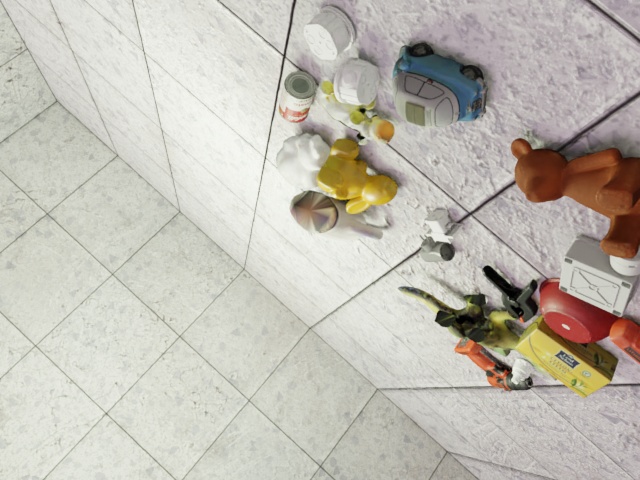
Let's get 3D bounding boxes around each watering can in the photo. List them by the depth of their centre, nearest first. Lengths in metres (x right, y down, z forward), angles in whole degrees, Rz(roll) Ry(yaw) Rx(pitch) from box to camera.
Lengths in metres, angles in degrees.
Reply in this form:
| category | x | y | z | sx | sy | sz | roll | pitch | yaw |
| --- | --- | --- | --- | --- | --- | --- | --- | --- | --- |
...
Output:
| category | x | y | z | sx | sy | sz | roll | pitch | yaw |
| --- | --- | --- | --- | --- | --- | --- | --- | --- | --- |
| watering can | 0.004 | -0.069 | 1.364 | 0.350 | 0.104 | 0.223 | 23 | -176 | 40 |

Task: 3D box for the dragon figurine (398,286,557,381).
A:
| category | x | y | z | sx | sy | sz | roll | pitch | yaw |
| --- | --- | --- | --- | --- | --- | --- | --- | --- | --- |
| dragon figurine | 0.400 | 0.233 | 1.301 | 0.414 | 0.123 | 0.238 | 24 | 161 | 46 |

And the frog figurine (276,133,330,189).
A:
| category | x | y | z | sx | sy | sz | roll | pitch | yaw |
| --- | --- | --- | --- | --- | --- | --- | --- | --- | --- |
| frog figurine | -0.035 | -0.187 | 1.232 | 0.136 | 0.123 | 0.160 | 67 | 167 | -10 |
